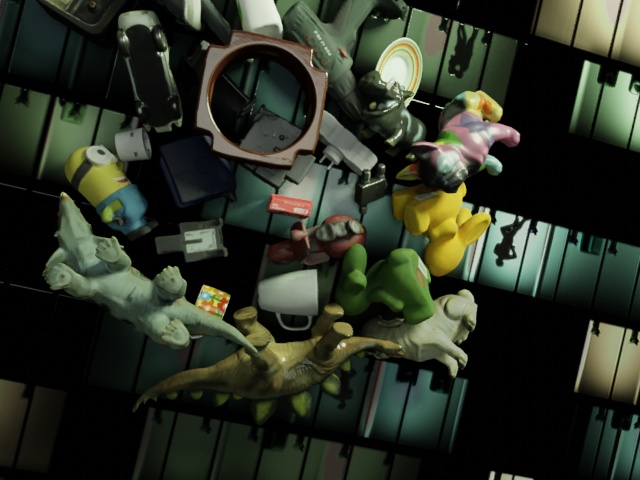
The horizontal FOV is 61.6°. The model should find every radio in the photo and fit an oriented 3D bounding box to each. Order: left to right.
[{"bbox_3d":[-0.359,-0.452,0.910,0.131,0.073,0.229,36,87,-7],"label":"radio"}]

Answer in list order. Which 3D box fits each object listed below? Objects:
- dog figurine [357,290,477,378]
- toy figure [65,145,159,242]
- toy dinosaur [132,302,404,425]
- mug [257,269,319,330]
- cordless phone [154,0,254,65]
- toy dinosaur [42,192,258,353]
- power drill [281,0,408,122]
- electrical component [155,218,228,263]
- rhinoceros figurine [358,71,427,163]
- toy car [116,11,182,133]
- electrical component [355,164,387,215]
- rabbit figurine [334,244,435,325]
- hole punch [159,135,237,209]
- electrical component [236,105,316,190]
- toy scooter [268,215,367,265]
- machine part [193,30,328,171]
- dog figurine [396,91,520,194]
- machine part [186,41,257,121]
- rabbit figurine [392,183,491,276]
[{"bbox_3d":[0.178,0.150,0.989,0.191,0.121,0.172,17,54,9],"label":"dog figurine"},{"bbox_3d":[-0.357,-0.078,0.914,0.089,0.082,0.180,-33,97,-8],"label":"toy figure"},{"bbox_3d":[-0.092,0.219,0.913,0.472,0.105,0.198,-4,117,-2],"label":"toy dinosaur"},{"bbox_3d":[-0.056,0.106,0.963,0.107,0.081,0.109,0,100,2],"label":"mug"},{"bbox_3d":[-0.187,-0.369,0.900,0.089,0.147,0.184,-41,99,8],"label":"cordless phone"},{"bbox_3d":[-0.291,0.090,0.868,0.405,0.192,0.131,36,75,-4],"label":"toy dinosaur"},{"bbox_3d":[0.060,-0.360,0.971,0.232,0.086,0.207,44,92,-15],"label":"power drill"},{"bbox_3d":[-0.226,0.004,0.948,0.119,0.048,0.074,-12,92,-7],"label":"electrical component"},{"bbox_3d":[0.129,-0.214,0.938,0.190,0.073,0.112,35,87,-44],"label":"rhinoceros figurine"},{"bbox_3d":[-0.286,-0.279,0.908,0.073,0.056,0.201,-9,121,-5],"label":"toy car"},{"bbox_3d":[0.095,-0.092,0.987,0.063,0.021,0.093,-21,132,-28],"label":"electrical component"},{"bbox_3d":[0.096,0.087,0.942,0.170,0.121,0.159,-22,136,23],"label":"rabbit figurine"},{"bbox_3d":[-0.212,-0.121,0.930,0.116,0.092,0.142,-22,90,-11],"label":"hole punch"},{"bbox_3d":[-0.078,-0.158,0.962,0.134,0.058,0.115,31,89,-7],"label":"electrical component"},{"bbox_3d":[-0.002,-0.003,0.932,0.184,0.135,0.075,-15,76,-7],"label":"toy scooter"},{"bbox_3d":[-0.097,-0.223,0.882,0.201,0.087,0.201,9,92,-12],"label":"machine part"},{"bbox_3d":[0.222,-0.167,0.930,0.219,0.108,0.192,-13,61,-26],"label":"dog figurine"},{"bbox_3d":[-0.172,-0.278,0.944,0.138,0.084,0.039,48,50,-17],"label":"machine part"},{"bbox_3d":[0.222,-0.021,0.992,0.162,0.122,0.173,-20,108,-16],"label":"rabbit figurine"}]
